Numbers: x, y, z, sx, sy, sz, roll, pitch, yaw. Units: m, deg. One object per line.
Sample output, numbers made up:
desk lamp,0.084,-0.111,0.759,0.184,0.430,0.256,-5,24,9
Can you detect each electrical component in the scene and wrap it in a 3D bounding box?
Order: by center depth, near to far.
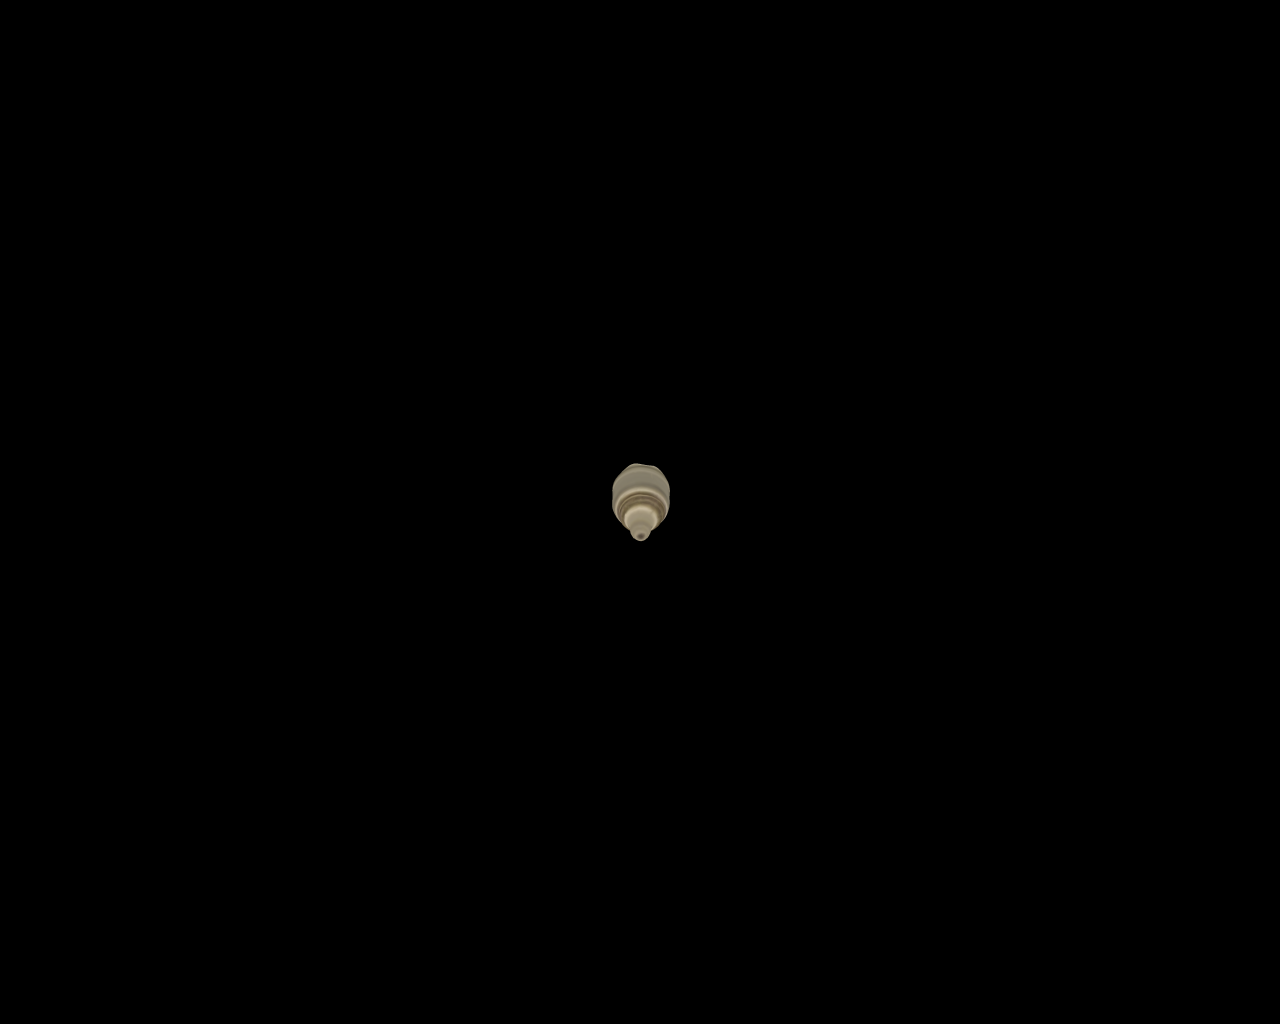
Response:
electrical component,0.001,-0.003,0.650,0.035,0.035,0.061,0,34,0
